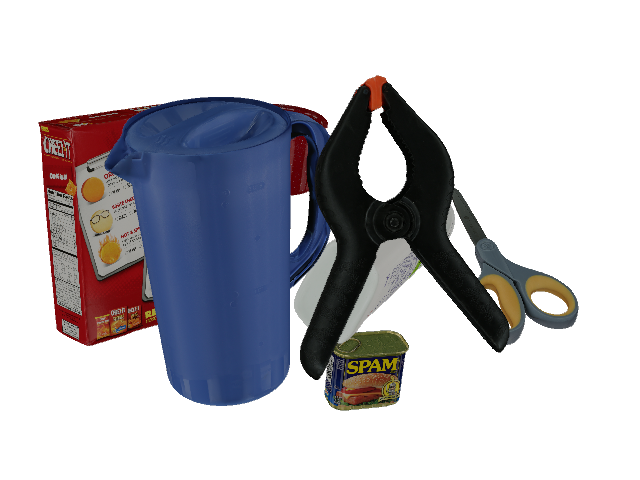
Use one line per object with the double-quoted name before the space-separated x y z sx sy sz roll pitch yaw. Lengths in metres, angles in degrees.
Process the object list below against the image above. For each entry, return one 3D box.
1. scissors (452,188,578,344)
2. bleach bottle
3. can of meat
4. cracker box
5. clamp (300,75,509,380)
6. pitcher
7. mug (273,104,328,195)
"scissors" 0.160 0.015 0.901 0.096 0.016 0.201 3 39 2
"bleach bottle" 0.072 0.013 1.077 0.068 0.103 0.250 37 30 14
"can of meat" 0.057 0.168 1.373 0.102 0.084 0.057 -2 25 -17
"cracker box" -0.187 -0.021 1.062 0.163 0.214 0.072 -16 21 -42
"clamp" 0.031 -0.003 0.604 0.120 0.171 0.039 -17 2 -11
"pitcher" -0.075 0.008 0.888 0.149 0.243 0.144 6 28 17
"mug" -0.038 -0.108 1.238 0.093 0.081 0.117 16 26 15
